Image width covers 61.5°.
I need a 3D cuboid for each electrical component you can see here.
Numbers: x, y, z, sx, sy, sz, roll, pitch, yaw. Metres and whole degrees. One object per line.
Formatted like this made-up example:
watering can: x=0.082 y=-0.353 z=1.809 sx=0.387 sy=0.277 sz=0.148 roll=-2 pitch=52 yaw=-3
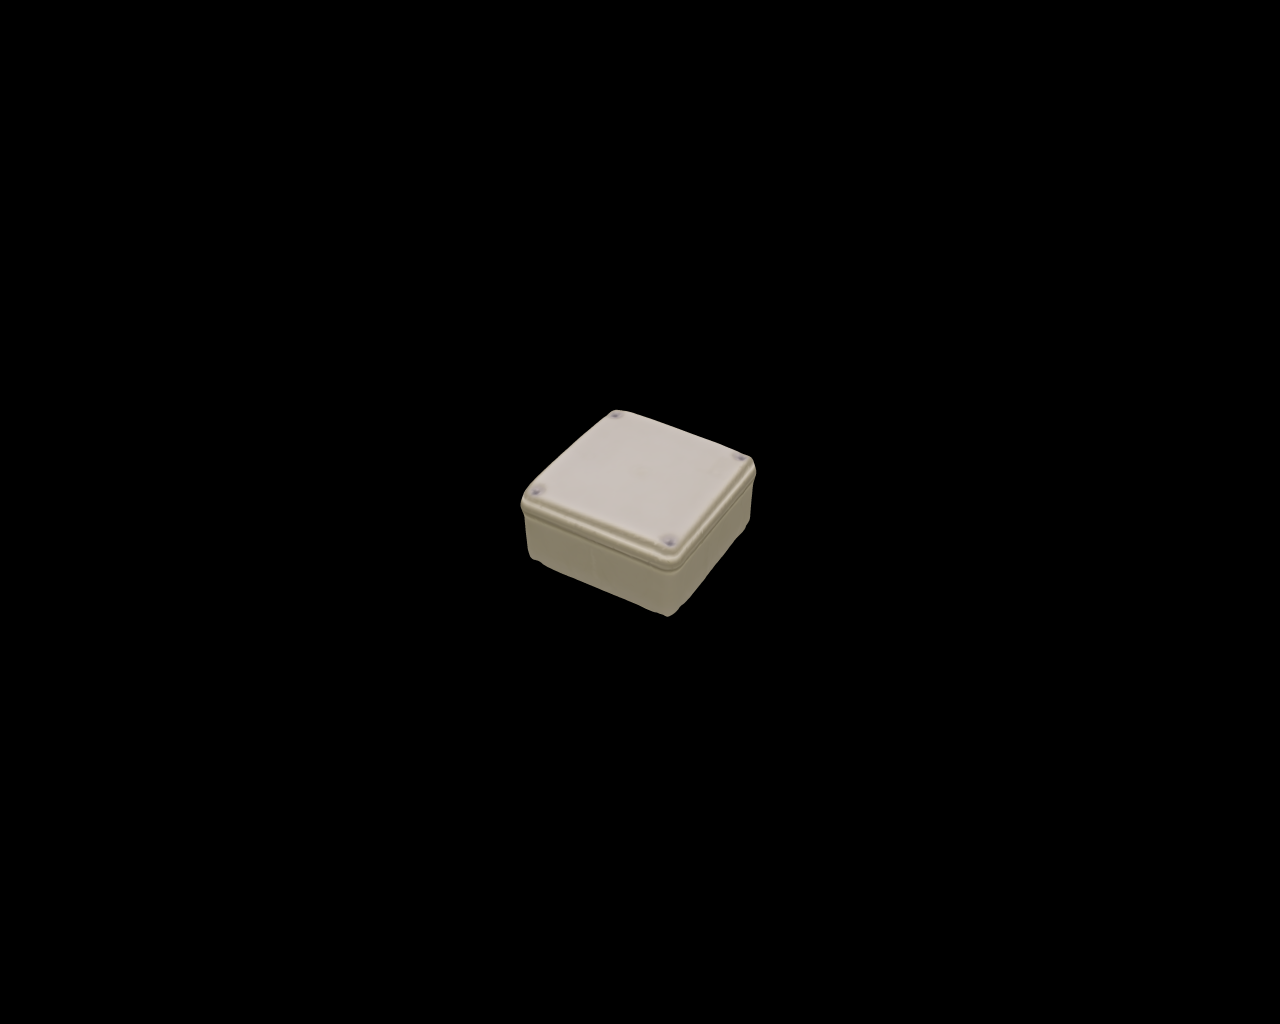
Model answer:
electrical component: x=0.001 y=-0.003 z=0.650 sx=0.109 sy=0.056 sz=0.109 roll=22 pitch=45 yaw=23
